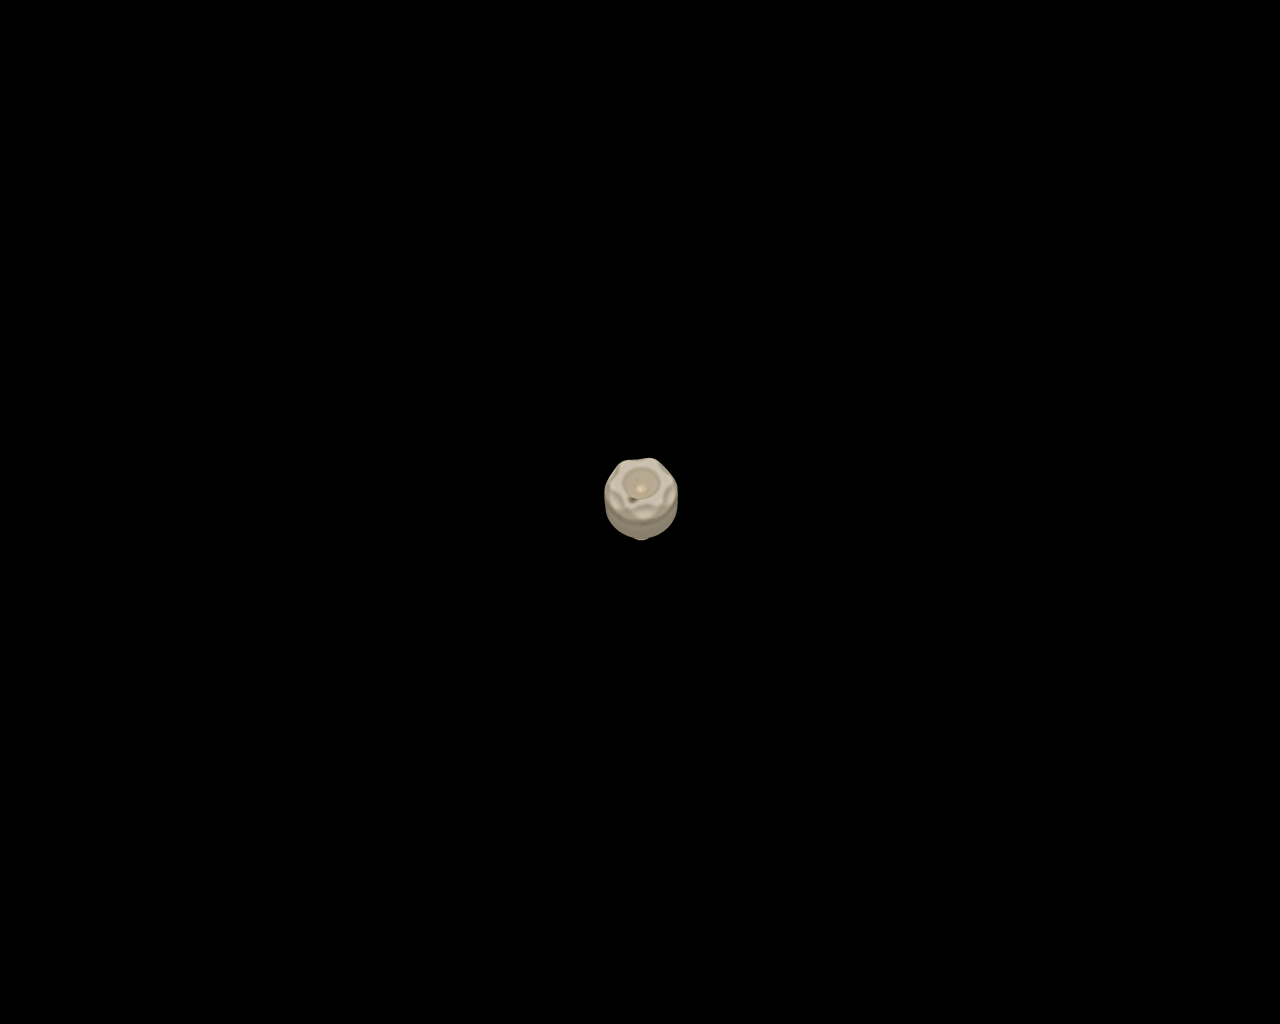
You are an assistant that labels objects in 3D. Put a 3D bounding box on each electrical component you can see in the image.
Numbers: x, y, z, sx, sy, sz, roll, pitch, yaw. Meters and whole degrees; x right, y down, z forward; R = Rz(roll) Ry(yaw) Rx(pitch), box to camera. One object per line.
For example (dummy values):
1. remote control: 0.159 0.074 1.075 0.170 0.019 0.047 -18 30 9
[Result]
1. electrical component: 0.001 -0.003 0.650 0.043 0.043 0.062 0 -30 0
